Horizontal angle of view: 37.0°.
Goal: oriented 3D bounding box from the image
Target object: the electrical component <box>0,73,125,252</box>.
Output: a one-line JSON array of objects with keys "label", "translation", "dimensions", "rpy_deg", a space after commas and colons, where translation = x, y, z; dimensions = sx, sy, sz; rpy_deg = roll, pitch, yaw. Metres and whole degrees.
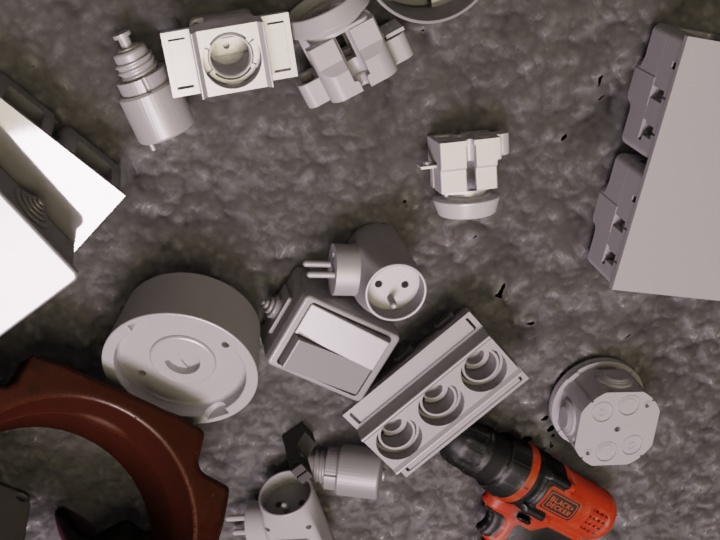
[{"label": "electrical component", "translation": [-0.256, -0.024, 0.704], "dimensions": [0.105, 0.060, 0.186], "rpy_deg": [40, 100, -24]}]

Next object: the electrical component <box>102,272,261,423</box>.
[{"label": "electrical component", "translation": [-0.122, 0.050, 0.760], "dimensions": [0.108, 0.060, 0.108], "rpy_deg": [3, 131, 3]}]

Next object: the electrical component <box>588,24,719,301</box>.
[{"label": "electrical component", "translation": [0.246, -0.077, 0.789], "dimensions": [0.105, 0.060, 0.186], "rpy_deg": [6, 112, -15]}]

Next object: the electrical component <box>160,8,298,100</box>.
[{"label": "electrical component", "translation": [-0.084, -0.140, 0.688], "dimensions": [0.081, 0.063, 0.042], "rpy_deg": [-11, 115, -8]}]

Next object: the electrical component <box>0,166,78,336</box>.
[{"label": "electrical component", "translation": [-0.233, -0.011, 0.652], "dimensions": [0.100, 0.048, 0.099], "rpy_deg": [-36, 116, 4]}]

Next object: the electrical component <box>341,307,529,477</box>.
[{"label": "electrical component", "translation": [0.055, 0.089, 0.819], "dimensions": [0.121, 0.063, 0.078], "rpy_deg": [-40, 115, 7]}]

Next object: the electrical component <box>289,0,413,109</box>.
[{"label": "electrical component", "translation": [-0.012, -0.150, 0.703], "dimensions": [0.078, 0.058, 0.057], "rpy_deg": [-28, 119, 1]}]

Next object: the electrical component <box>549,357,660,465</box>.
[{"label": "electrical component", "translation": [0.198, 0.115, 0.869], "dimensions": [0.080, 0.051, 0.080], "rpy_deg": [-5, 114, -10]}]

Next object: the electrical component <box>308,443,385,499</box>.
[{"label": "electrical component", "translation": [-0.016, 0.157, 0.847], "dimensions": [0.078, 0.040, 0.040], "rpy_deg": [6, 113, 4]}]

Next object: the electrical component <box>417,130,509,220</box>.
[{"label": "electrical component", "translation": [0.075, -0.068, 0.765], "dimensions": [0.066, 0.048, 0.055], "rpy_deg": [-7, 107, -9]}]

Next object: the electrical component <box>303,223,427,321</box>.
[{"label": "electrical component", "translation": [0.000, 0.000, 0.760], "dimensions": [0.079, 0.077, 0.043], "rpy_deg": [1, 113, -12]}]

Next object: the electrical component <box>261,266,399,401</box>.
[{"label": "electrical component", "translation": [-0.028, 0.046, 0.783], "dimensions": [0.096, 0.061, 0.061], "rpy_deg": [25, 106, -21]}]

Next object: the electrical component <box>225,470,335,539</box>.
[{"label": "electrical component", "translation": [-0.066, 0.200, 0.850], "dimensions": [0.079, 0.043, 0.077], "rpy_deg": [-6, 131, 12]}]

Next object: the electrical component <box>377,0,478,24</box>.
[{"label": "electrical component", "translation": [0.041, -0.211, 0.684], "dimensions": [0.099, 0.064, 0.099], "rpy_deg": [-5, 114, -10]}]

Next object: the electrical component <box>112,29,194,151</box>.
[{"label": "electrical component", "translation": [-0.138, -0.118, 0.699], "dimensions": [0.040, 0.040, 0.078], "rpy_deg": [-23, 116, -2]}]

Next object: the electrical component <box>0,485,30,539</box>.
[{"label": "electrical component", "translation": [-0.299, 0.194, 0.764], "dimensions": [0.109, 0.108, 0.056], "rpy_deg": [27, 108, -21]}]
